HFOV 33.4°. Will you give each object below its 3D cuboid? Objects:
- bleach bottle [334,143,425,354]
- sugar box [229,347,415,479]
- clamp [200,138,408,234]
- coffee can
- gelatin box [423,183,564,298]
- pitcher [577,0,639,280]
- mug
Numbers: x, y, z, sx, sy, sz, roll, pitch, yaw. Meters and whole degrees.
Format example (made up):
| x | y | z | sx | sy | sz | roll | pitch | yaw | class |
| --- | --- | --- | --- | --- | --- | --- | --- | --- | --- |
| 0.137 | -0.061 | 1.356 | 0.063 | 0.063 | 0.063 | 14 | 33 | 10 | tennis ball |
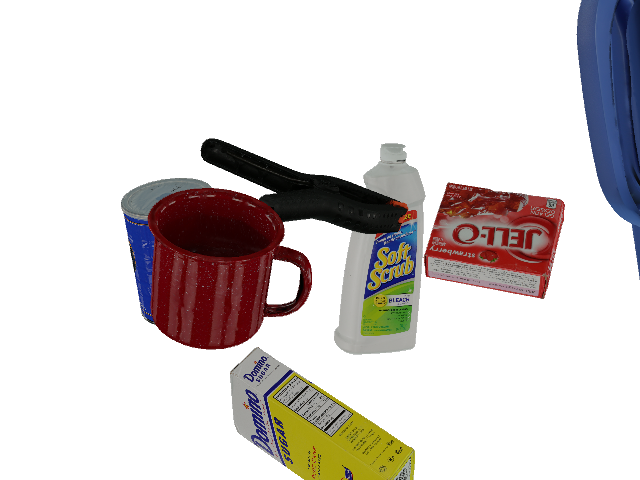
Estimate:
| x | y | z | sx | sy | sz | roll | pitch | yaw | class |
| --- | --- | --- | --- | --- | --- | --- | --- | --- | --- |
| 0.073 | 0.009 | 1.291 | 0.102 | 0.251 | 0.068 | -3 | 16 | -17 | bleach bottle |
| -0.001 | 0.175 | 0.935 | 0.176 | 0.093 | 0.048 | 27 | 51 | 26 | sugar box |
| -0.002 | -0.038 | 1.024 | 0.209 | 0.036 | 0.165 | 15 | 19 | -24 | clamp |
| -0.164 | 0.013 | 1.213 | 0.103 | 0.140 | 0.103 | -5 | 26 | 2 | coffee can |
| 0.127 | -0.002 | 0.775 | 0.089 | 0.073 | 0.030 | 10 | -38 | 16 | gelatin box |
| 0.220 | -0.061 | 0.592 | 0.149 | 0.243 | 0.145 | -6 | 21 | 11 | pitcher |
| -0.064 | 0.023 | 0.744 | 0.117 | 0.081 | 0.093 | 9 | 32 | -1 | mug |
